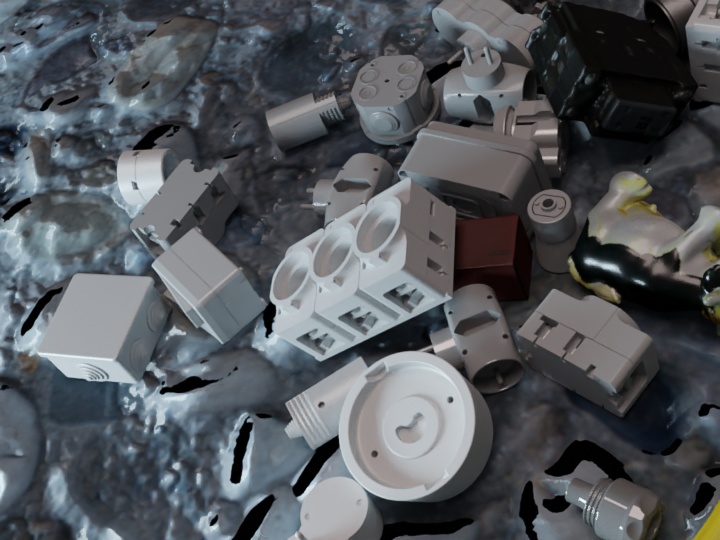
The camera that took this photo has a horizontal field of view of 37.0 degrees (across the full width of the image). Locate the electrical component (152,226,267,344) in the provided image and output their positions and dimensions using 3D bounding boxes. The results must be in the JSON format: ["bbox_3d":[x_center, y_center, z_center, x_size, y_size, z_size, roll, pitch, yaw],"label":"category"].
[{"bbox_3d":[-0.141,0.013,0.960,0.061,0.061,0.096,-42,50,-11],"label":"electrical component"}]

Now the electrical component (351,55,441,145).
[{"bbox_3d":[0.033,-0.163,1.029,0.080,0.051,0.080,-12,51,15],"label":"electrical component"}]

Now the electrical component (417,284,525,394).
[{"bbox_3d":[0.080,0.060,0.842,0.079,0.043,0.077,-22,49,6],"label":"electrical component"}]

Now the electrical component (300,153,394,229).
[{"bbox_3d":[-0.017,-0.064,0.978,0.079,0.043,0.077,4,56,25],"label":"electrical component"}]

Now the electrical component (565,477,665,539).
[{"bbox_3d":[0.170,0.160,0.726,0.062,0.043,0.043,20,64,35],"label":"electrical component"}]

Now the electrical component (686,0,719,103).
[{"bbox_3d":[0.339,-0.223,0.918,0.062,0.089,0.150,16,62,32],"label":"electrical component"}]

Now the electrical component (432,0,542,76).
[{"bbox_3d":[0.117,-0.218,1.034,0.074,0.052,0.138,-43,50,-12],"label":"electrical component"}]

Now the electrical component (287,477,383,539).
[{"bbox_3d":[-0.034,0.208,0.756,0.052,0.073,0.138,8,58,28],"label":"electrical component"}]

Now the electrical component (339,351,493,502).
[{"bbox_3d":[0.046,0.119,0.793,0.108,0.060,0.108,-10,67,26],"label":"electrical component"}]

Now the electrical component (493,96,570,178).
[{"bbox_3d":[0.149,-0.116,0.939,0.057,0.058,0.078,1,55,20],"label":"electrical component"}]

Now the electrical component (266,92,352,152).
[{"bbox_3d":[-0.047,-0.151,1.059,0.081,0.043,0.043,-21,49,7],"label":"electrical component"}]

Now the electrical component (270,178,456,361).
[{"bbox_3d":[0.000,0.000,0.869,0.150,0.062,0.089,-28,42,38],"label":"electrical component"}]

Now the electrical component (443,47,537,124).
[{"bbox_3d":[0.115,-0.175,0.983,0.077,0.079,0.043,5,56,26],"label":"electrical component"}]

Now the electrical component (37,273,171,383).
[{"bbox_3d":[-0.229,0.053,0.975,0.100,0.048,0.099,2,56,24],"label":"electrical component"}]

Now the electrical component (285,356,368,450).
[{"bbox_3d":[-0.022,0.108,0.848,0.081,0.043,0.043,-32,49,-3],"label":"electrical component"}]

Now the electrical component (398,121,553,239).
[{"bbox_3d":[0.100,-0.075,0.915,0.113,0.078,0.057,17,65,32],"label":"electrical component"}]

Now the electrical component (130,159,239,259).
[{"bbox_3d":[-0.164,-0.050,1.022,0.050,0.055,0.089,20,64,34],"label":"electrical component"}]

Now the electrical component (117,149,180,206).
[{"bbox_3d":[-0.209,-0.094,1.078,0.047,0.055,0.055,-5,53,15],"label":"electrical component"}]

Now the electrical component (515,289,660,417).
[{"bbox_3d":[0.171,0.058,0.800,0.089,0.050,0.055,29,69,37],"label":"electrical component"}]

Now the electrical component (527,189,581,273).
[{"bbox_3d":[0.158,-0.033,0.866,0.044,0.065,0.044,-12,51,15],"label":"electrical component"}]
